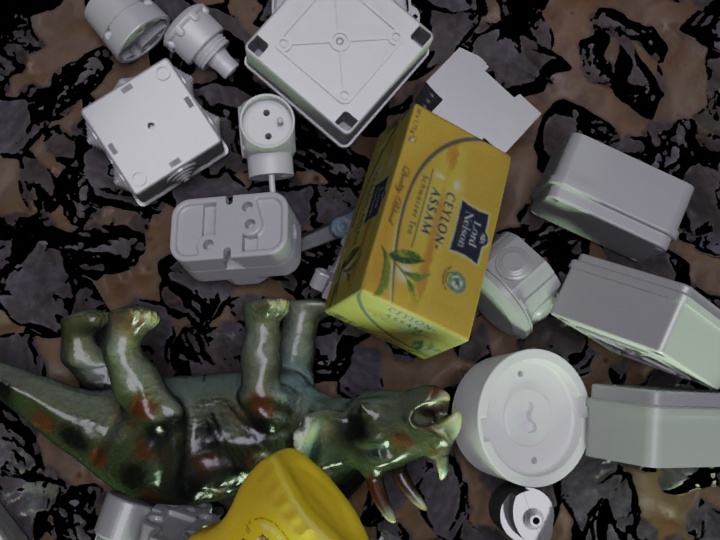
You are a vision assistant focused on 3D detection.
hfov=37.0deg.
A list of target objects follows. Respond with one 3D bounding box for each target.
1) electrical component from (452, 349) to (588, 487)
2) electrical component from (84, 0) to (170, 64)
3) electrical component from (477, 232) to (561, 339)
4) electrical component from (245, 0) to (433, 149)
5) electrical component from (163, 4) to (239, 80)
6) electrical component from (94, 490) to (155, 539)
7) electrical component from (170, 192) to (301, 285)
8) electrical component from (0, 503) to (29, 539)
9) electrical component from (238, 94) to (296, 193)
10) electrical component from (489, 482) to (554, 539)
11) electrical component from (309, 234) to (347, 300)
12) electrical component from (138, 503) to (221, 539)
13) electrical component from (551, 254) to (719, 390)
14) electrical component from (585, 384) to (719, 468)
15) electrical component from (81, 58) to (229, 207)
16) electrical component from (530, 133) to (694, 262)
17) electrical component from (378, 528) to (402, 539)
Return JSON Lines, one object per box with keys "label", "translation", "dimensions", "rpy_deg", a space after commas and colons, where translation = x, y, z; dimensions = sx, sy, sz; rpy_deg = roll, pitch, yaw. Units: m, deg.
{"label": "electrical component", "translation": [0.125, 0.118, 0.870], "dimensions": [0.108, 0.060, 0.108], "rpy_deg": [3, 84, -26]}
{"label": "electrical component", "translation": [-0.193, -0.207, 0.887], "dimensions": [0.055, 0.055, 0.047], "rpy_deg": [-41, 85, -6]}
{"label": "electrical component", "translation": [0.122, 0.013, 0.876], "dimensions": [0.051, 0.080, 0.080], "rpy_deg": [-40, 89, -11]}
{"label": "electrical component", "translation": [-0.017, -0.172, 0.844], "dimensions": [0.109, 0.056, 0.108], "rpy_deg": [41, 84, 0]}
{"label": "electrical component", "translation": [-0.129, -0.186, 0.895], "dimensions": [0.062, 0.048, 0.048], "rpy_deg": [44, 84, -6]}
{"label": "electrical component", "translation": [-0.192, 0.212, 0.856], "dimensions": [0.040, 0.040, 0.078], "rpy_deg": [19, 84, -2]}
{"label": "electrical component", "translation": [-0.097, -0.024, 0.865], "dimensions": [0.095, 0.059, 0.053], "rpy_deg": [-4, 68, 10]}
{"label": "electrical component", "translation": [-0.315, 0.202, 0.838], "dimensions": [0.062, 0.061, 0.096], "rpy_deg": [-38, 88, -6]}
{"label": "electrical component", "translation": [-0.074, -0.095, 0.873], "dimensions": [0.044, 0.077, 0.079], "rpy_deg": [-5, 86, -4]}
{"label": "electrical component", "translation": [0.132, 0.194, 0.858], "dimensions": [0.043, 0.081, 0.043], "rpy_deg": [0, 85, -4]}
{"label": "electrical component", "translation": [0.000, 0.000, 0.876], "dimensions": [0.066, 0.048, 0.055], "rpy_deg": [22, 109, -11]}
{"label": "electrical component", "translation": [-0.145, 0.221, 0.844], "dimensions": [0.058, 0.078, 0.057], "rpy_deg": [15, 104, 9]}
{"label": "electrical component", "translation": [0.226, 0.041, 0.845], "dimensions": [0.109, 0.109, 0.056], "rpy_deg": [28, 85, -44]}
{"label": "electrical component", "translation": [0.243, 0.123, 0.855], "dimensions": [0.113, 0.078, 0.057], "rpy_deg": [6, 86, -33]}
{"label": "electrical component", "translation": [-0.169, -0.113, 0.882], "dimensions": [0.100, 0.048, 0.099], "rpy_deg": [-33, 88, -6]}
{"label": "electrical component", "translation": [0.205, -0.058, 0.888], "dimensions": [0.113, 0.078, 0.057], "rpy_deg": [25, 81, -1]}
{"label": "electrical component", "translation": [0.088, 0.282, 0.836], "dimensions": [0.186, 0.105, 0.060], "rpy_deg": [30, 84, -1]}
